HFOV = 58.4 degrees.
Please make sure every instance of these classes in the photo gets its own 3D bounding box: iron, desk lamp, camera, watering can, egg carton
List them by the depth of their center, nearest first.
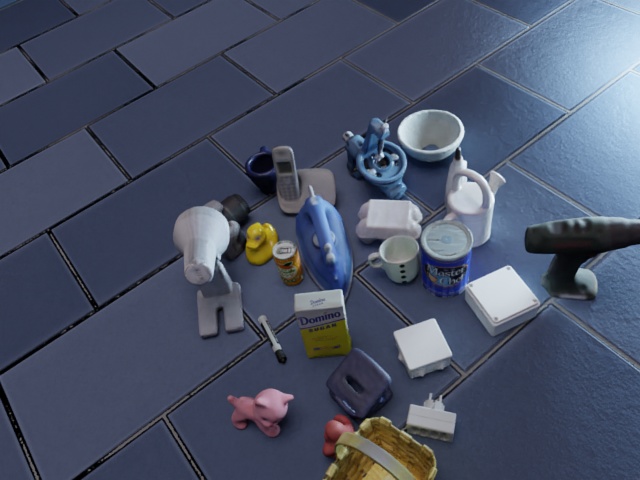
[{"bbox_3d":[-0.235,0.064,1.216,0.118,0.214,0.203,-13,51,-1],"label":"desk lamp"},{"bbox_3d":[0.331,-0.085,1.249,0.100,0.194,0.173,19,57,23],"label":"watering can"},{"bbox_3d":[0.012,0.005,1.267,0.118,0.142,0.258,-16,51,-3],"label":"iron"},{"bbox_3d":[0.160,-0.039,1.323,0.150,0.069,0.107,2,52,11],"label":"egg carton"},{"bbox_3d":[-0.227,-0.048,1.377,0.142,0.101,0.137,34,64,30],"label":"camera"}]

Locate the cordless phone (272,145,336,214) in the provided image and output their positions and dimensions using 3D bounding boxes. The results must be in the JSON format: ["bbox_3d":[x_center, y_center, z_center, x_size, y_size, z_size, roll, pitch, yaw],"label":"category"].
[{"bbox_3d":[-0.039,-0.151,1.372,0.147,0.185,0.094,-6,51,6],"label":"cordless phone"}]

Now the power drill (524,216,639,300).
[{"bbox_3d":[0.514,0.030,1.117,0.229,0.209,0.075,3,52,12],"label":"power drill"}]

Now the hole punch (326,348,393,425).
[{"bbox_3d":[0.073,0.276,1.074,0.101,0.091,0.108,-39,56,-20],"label":"hole punch"}]

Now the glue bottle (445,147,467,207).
[{"bbox_3d":[0.315,-0.149,1.316,0.037,0.173,0.078,16,56,21],"label":"glue bottle"}]

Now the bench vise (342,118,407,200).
[{"bbox_3d":[0.115,-0.213,1.371,0.206,0.220,0.122,26,60,27],"label":"bench vise"}]

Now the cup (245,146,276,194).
[{"bbox_3d":[-0.138,-0.174,1.465,0.091,0.095,0.117,-8,51,4],"label":"cup"}]

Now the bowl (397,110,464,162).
[{"bbox_3d":[0.282,-0.255,1.469,0.167,0.075,0.167,-5,51,6],"label":"bowl"}]

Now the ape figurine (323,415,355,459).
[{"bbox_3d":[0.032,0.349,1.022,0.076,0.092,0.078,32,63,30],"label":"ape figurine"}]

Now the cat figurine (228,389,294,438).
[{"bbox_3d":[-0.111,0.310,1.061,0.127,0.118,0.067,7,53,15],"label":"cat figurine"}]

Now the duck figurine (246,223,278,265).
[{"bbox_3d":[-0.142,-0.005,1.337,0.077,0.086,0.105,12,55,18],"label":"duck figurine"}]
